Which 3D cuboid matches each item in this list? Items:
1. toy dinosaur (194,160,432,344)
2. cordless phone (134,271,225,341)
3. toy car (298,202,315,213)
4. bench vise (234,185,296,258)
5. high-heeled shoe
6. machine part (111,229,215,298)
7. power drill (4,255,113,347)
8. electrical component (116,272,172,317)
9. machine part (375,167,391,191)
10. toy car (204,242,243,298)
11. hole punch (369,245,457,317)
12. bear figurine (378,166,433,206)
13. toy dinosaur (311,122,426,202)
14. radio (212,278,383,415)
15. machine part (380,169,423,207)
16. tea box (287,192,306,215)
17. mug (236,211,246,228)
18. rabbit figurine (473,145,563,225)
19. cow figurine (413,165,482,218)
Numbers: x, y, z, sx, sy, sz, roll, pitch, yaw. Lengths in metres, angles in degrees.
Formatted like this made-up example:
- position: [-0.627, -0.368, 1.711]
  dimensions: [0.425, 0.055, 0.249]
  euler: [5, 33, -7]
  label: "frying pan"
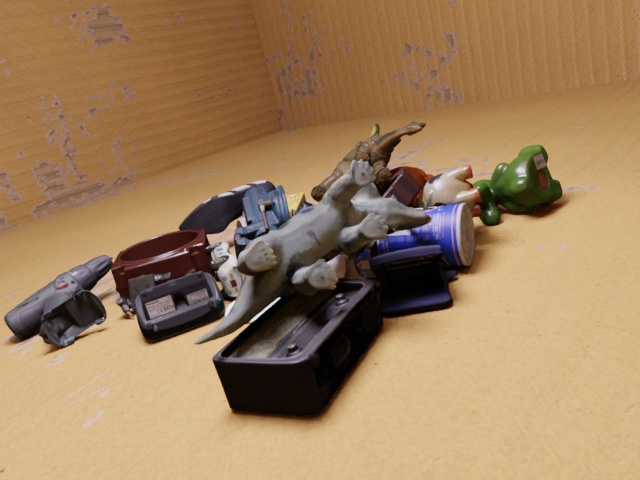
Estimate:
- position: [-0.020, 0.014, 0.750]
  dimensions: [0.405, 0.131, 0.192]
  euler: [-32, -4, -22]
  label: "toy dinosaur"
- position: [-0.255, 0.106, 0.962]
  dimensions: [0.147, 0.088, 0.184]
  euler: [-20, 7, -16]
  label: "cordless phone"
- position: [-0.002, -0.003, 0.968]
  dimensions: [0.103, 0.109, 0.162]
  euler: [-60, 11, 1]
  label: "toy car"
- position: [-0.060, -0.032, 1.103]
  dimensions: [0.241, 0.128, 0.224]
  euler: [-9, 38, -11]
  label: "bench vise"
- position: [-0.223, -0.085, 1.312]
  dimensions: [0.249, 0.086, 0.145]
  euler: [-17, 19, -6]
  label: "high-heeled shoe"
- position: [-0.333, 0.048, 1.155]
  dimensions: [0.201, 0.087, 0.201]
  euler: [-17, 18, -7]
  label: "machine part"
- position: [-0.478, 0.112, 1.028]
  dimensions: [0.232, 0.085, 0.208]
  euler: [-37, 34, -25]
  label: "power drill"
- position: [-0.331, 0.104, 1.016]
  dimensions: [0.102, 0.078, 0.045]
  euler: [-7, -6, 5]
  label: "electrical component"
- position: [0.148, -0.132, 1.365]
  dimensions: [0.079, 0.079, 0.243]
  euler: [-7, 20, 20]
  label: "machine part"
- position: [-0.182, 0.054, 1.036]
  dimensions: [0.056, 0.073, 0.202]
  euler: [-21, 17, -11]
  label: "toy car"
- position: [0.134, 0.048, 0.808]
  dimensions: [0.142, 0.092, 0.116]
  euler: [-14, 13, 10]
  label: "hole punch"
- position: [0.199, -0.106, 1.225]
  dimensions: [0.120, 0.131, 0.196]
  euler: [2, 1, 14]
  label: "bear figurine"
- position: [0.075, -0.141, 1.216]
  dimensions: [0.471, 0.105, 0.198]
  euler: [-35, 14, 47]
  label: "toy dinosaur"
- position: [-0.015, 0.126, 0.692]
  dimensions: [0.131, 0.073, 0.229]
  euler: [-4, 20, 31]
  label: "radio"
- position: [0.128, -0.061, 1.057]
  dimensions: [0.179, 0.056, 0.179]
  euler: [-48, 2, 2]
  label: "machine part"
- position: [-0.086, -0.059, 1.327]
  dimensions: [0.098, 0.068, 0.170]
  euler: [-12, 18, 7]
  label: "tea box"
- position: [-0.129, -0.025, 1.207]
  dimensions: [0.107, 0.109, 0.081]
  euler: [-8, 1, -23]
  label: "mug"
- position: [0.365, -0.090, 1.068]
  dimensions: [0.159, 0.121, 0.170]
  euler: [-36, 10, -37]
  label: "rabbit figurine"
- position: [0.229, -0.062, 0.997]
  dimensions: [0.127, 0.085, 0.194]
  euler: [-13, -16, 12]
  label: "cow figurine"
